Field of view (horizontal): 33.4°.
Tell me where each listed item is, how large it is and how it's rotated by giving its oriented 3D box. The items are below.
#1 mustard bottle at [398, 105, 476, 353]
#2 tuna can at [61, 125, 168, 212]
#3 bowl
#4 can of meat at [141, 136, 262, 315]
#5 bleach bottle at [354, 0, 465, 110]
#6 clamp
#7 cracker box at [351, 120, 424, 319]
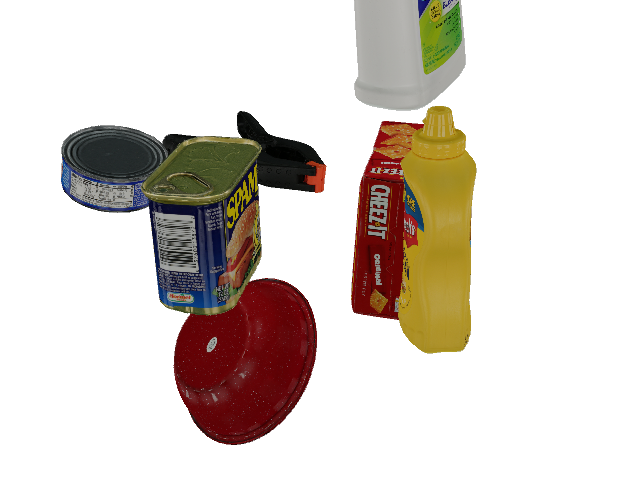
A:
[{"bbox_3d":[0.092,-0.013,0.846,0.058,0.192,0.096,-2,26,-2],"label":"mustard bottle"},{"bbox_3d":[-0.169,-0.059,0.874,0.086,0.034,0.086,8,34,-6],"label":"tuna can"},{"bbox_3d":[-0.082,0.102,0.975,0.162,0.162,0.055,0,-22,41],"label":"bowl"},{"bbox_3d":[-0.073,-0.011,0.695,0.057,0.084,0.102,4,26,12],"label":"can of meat"},{"bbox_3d":[0.059,-0.230,0.791,0.068,0.251,0.102,14,39,31],"label":"bleach bottle"},{"bbox_3d":[-0.071,-0.084,1.055,0.120,0.039,0.172,-25,36,-34],"label":"clamp"},{"bbox_3d":[0.084,-0.030,1.225,0.072,0.164,0.213,6,23,8],"label":"cracker box"}]
